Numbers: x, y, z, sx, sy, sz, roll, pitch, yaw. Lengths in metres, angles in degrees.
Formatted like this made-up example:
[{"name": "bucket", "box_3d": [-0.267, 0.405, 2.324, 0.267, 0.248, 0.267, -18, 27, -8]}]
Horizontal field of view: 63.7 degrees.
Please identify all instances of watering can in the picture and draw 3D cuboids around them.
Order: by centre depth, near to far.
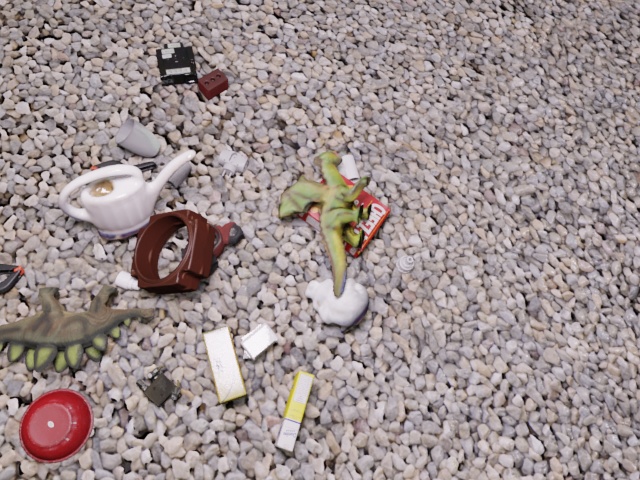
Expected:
[{"name": "watering can", "box_3d": [-0.474, -0.113, 1.320, 0.349, 0.219, 0.106, -18, 56, -15]}]

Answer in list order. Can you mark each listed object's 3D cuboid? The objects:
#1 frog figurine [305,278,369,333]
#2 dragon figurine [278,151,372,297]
[{"name": "frog figurine", "box_3d": [0.045, 0.153, 1.350, 0.159, 0.123, 0.138, 40, 88, -5]}, {"name": "dragon figurine", "box_3d": [0.004, -0.070, 1.383, 0.243, 0.120, 0.417, 13, 68, 15]}]
